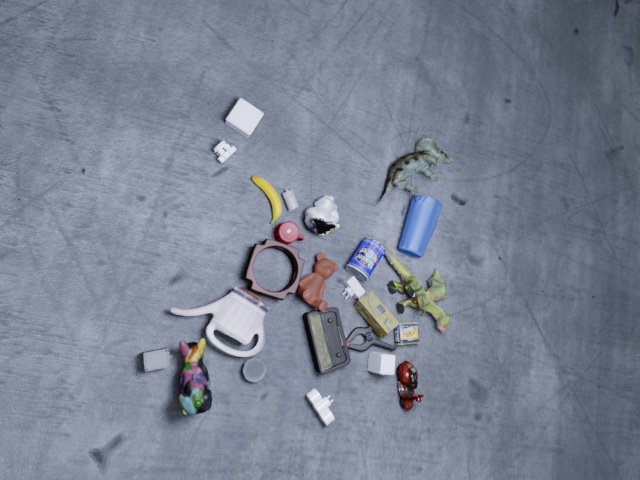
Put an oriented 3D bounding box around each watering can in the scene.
[{"bbox_3d":[-0.328,0.261,1.814,0.346,0.103,0.227,35,72,-11],"label":"watering can"}]

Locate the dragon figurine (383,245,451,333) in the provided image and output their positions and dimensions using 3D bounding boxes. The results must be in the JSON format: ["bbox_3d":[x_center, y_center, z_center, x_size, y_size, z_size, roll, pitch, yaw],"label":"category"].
[{"bbox_3d":[0.411,0.185,2.098,0.244,0.120,0.415,-10,72,-37],"label":"dragon figurine"}]

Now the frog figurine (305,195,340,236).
[{"bbox_3d":[0.006,-0.101,2.010,0.137,0.120,0.163,3,45,-11],"label":"frog figurine"}]
